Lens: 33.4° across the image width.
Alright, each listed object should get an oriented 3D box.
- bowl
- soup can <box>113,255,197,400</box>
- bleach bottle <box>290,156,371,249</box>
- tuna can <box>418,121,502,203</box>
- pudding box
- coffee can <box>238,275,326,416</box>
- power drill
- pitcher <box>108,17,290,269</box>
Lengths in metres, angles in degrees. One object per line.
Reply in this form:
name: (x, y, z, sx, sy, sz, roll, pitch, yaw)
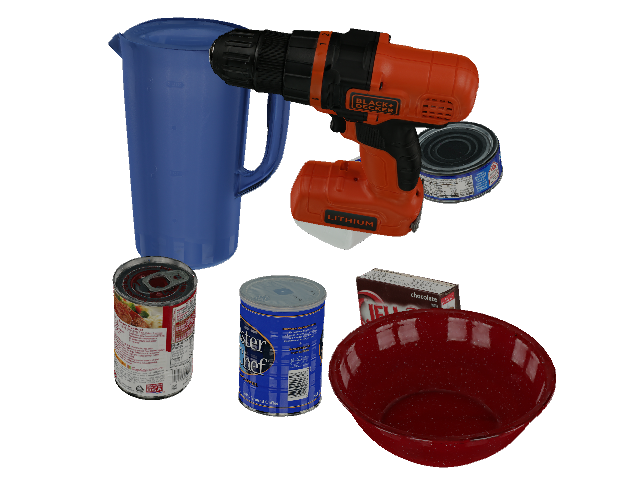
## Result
bowl: (0.087, 0.114, 0.774, 0.162, 0.055, 0.162, -1, 29, 1)
soup can: (-0.138, 0.073, 0.888, 0.068, 0.102, 0.068, 5, 32, -3)
bleach bottle: (0.086, -0.079, 1.296, 0.103, 0.068, 0.250, 28, 45, 35)
tuna can: (0.123, -0.073, 0.980, 0.086, 0.034, 0.086, -9, 38, 7)
pudding box: (0.093, 0.082, 1.107, 0.114, 0.090, 0.039, 8, 25, 40)
coffee can: (-0.047, 0.124, 1.276, 0.103, 0.140, 0.103, 2, 19, -1)
power drill: (0.014, -0.079, 0.783, 0.184, 0.057, 0.188, 10, -29, 6)
pitcher: (-0.125, -0.096, 1.080, 0.144, 0.243, 0.149, -11, 28, -28)
